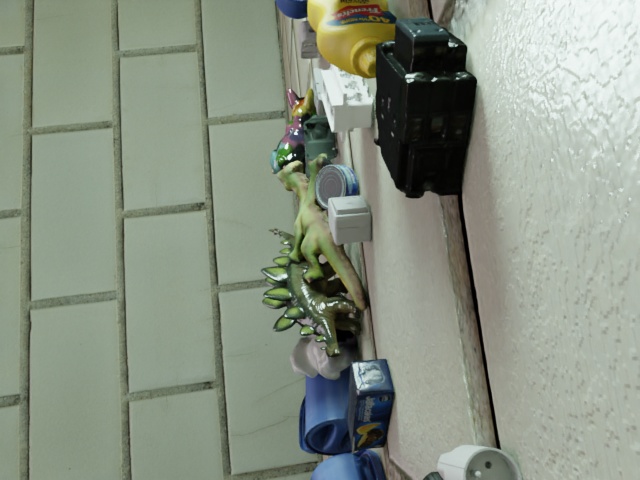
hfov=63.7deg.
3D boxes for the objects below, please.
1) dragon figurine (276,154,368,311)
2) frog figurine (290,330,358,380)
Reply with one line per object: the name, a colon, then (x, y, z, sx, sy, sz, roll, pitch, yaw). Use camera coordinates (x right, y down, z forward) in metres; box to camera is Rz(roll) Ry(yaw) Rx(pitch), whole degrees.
dragon figurine: (0.003, -0.053, 1.055, 0.123, 0.238, 0.416, -14, 28, -22)
frog figurine: (0.007, 0.250, 1.128, 0.122, 0.157, 0.140, 11, 31, -33)
